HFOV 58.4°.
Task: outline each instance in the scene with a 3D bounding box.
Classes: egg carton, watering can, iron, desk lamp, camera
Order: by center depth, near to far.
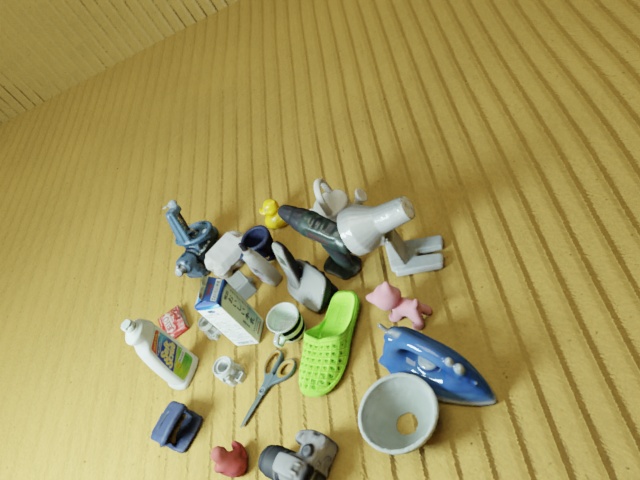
[{"bbox_3d":[0.230,0.245,1.163,0.257,0.142,0.119,20,66,40],"label":"iron"},{"bbox_3d":[-0.057,0.456,1.187,0.136,0.101,0.143,9,59,36],"label":"camera"},{"bbox_3d":[0.170,-0.014,1.366,0.202,0.214,0.118,-12,49,22],"label":"desk lamp"},{"bbox_3d":[0.041,-0.091,1.523,0.173,0.195,0.100,-31,44,5],"label":"watering can"},{"bbox_3d":[-0.266,0.041,1.686,0.107,0.070,0.150,28,71,43],"label":"egg carton"}]

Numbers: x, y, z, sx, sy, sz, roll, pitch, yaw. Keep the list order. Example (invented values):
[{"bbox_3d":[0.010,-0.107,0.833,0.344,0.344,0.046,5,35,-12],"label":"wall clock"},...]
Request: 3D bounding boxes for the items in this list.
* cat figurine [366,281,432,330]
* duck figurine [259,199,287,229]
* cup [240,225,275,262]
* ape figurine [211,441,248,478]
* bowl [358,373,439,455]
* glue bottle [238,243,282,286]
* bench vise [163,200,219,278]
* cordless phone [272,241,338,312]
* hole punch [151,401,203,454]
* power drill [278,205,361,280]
[{"bbox_3d":[0.176,0.139,1.303,0.127,0.118,0.067,10,60,37],"label":"cat figurine"},{"bbox_3d":[-0.131,-0.088,1.702,0.104,0.086,0.077,-17,47,18],"label":"duck figurine"},{"bbox_3d":[-0.171,0.030,1.620,0.091,0.095,0.118,15,63,39],"label":"cup"},{"bbox_3d":[-0.206,0.481,1.262,0.078,0.092,0.076,-39,44,-3],"label":"ape figurine"},{"bbox_3d":[0.166,0.358,1.154,0.167,0.075,0.167,-16,47,19],"label":"bowl"},{"bbox_3d":[-0.172,0.059,1.540,0.077,0.174,0.037,13,61,38],"label":"glue bottle"},{"bbox_3d":[-0.385,-0.003,1.687,0.121,0.220,0.207,-20,46,15],"label":"bench vise"},{"bbox_3d":[-0.050,0.086,1.435,0.147,0.186,0.094,26,70,42],"label":"cordless phone"},{"bbox_3d":[-0.359,0.448,1.383,0.100,0.091,0.109,8,59,36],"label":"hole punch"},{"bbox_3d":[0.013,0.005,1.448,0.228,0.209,0.076,19,65,40],"label":"power drill"}]
